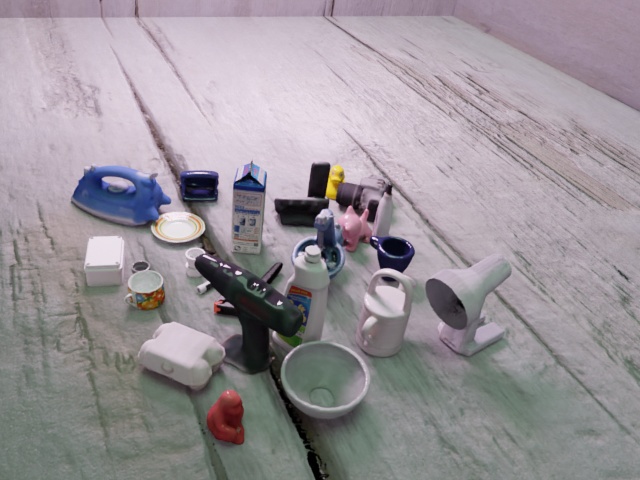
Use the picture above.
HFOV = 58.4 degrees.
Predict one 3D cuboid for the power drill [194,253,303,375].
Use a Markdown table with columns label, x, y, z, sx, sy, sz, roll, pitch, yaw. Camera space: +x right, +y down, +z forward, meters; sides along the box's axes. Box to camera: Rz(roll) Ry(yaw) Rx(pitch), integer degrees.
| label | x | y | z | sx | sy | sz | roll | pitch | yaw |
| --- | --- | --- | --- | --- | --- | --- | --- | --- | --- |
| power drill | -0.143 | 0.147 | 1.088 | 0.229 | 0.208 | 0.076 | 22 | 38 | 17 |

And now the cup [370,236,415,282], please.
| label | x | y | z | sx | sy | sz | roll | pitch | yaw |
| --- | --- | --- | --- | --- | --- | --- | --- | --- | --- |
| cup | 0.164 | 0.047 | 1.387 | 0.117 | 0.095 | 0.092 | 28 | 40 | 24 |

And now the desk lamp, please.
| label | x | y | z | sx | sy | sz | roll | pitch | yaw |
| --- | --- | --- | --- | --- | --- | --- | --- | --- | --- |
| desk lamp | 0.312 | 0.134 | 1.198 | 0.204 | 0.213 | 0.117 | -19 | 44 | -32 |

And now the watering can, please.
| label | x | y | z | sx | sy | sz | roll | pitch | yaw |
| --- | --- | --- | --- | --- | --- | --- | --- | --- | --- |
| watering can | 0.138 | 0.134 | 1.177 | 0.101 | 0.194 | 0.173 | 13 | 36 | 6 |

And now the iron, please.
| label | x | y | z | sx | sy | sz | roll | pitch | yaw |
| --- | --- | --- | --- | --- | --- | --- | --- | --- | --- |
| iron | -0.516 | -0.132 | 1.447 | 0.258 | 0.141 | 0.118 | 11 | 36 | 4 |

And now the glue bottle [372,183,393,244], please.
| label | x | y | z | sx | sy | sz | roll | pitch | yaw |
| --- | --- | --- | --- | --- | --- | --- | --- | --- | --- |
| glue bottle | 0.167 | -0.073 | 1.484 | 0.037 | 0.173 | 0.078 | 5 | 36 | -5 |

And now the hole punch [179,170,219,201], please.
| label | x | y | z | sx | sy | sz | roll | pitch | yaw |
| --- | --- | --- | --- | --- | --- | --- | --- | --- | --- |
| hole punch | -0.333 | -0.166 | 1.576 | 0.109 | 0.091 | 0.101 | -1 | 37 | -13 |

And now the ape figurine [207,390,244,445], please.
| label | x | y | z | sx | sy | sz | roll | pitch | yaw |
| --- | --- | --- | --- | --- | --- | --- | --- | --- | --- |
| ape figurine | -0.156 | 0.296 | 0.981 | 0.076 | 0.092 | 0.078 | 20 | 37 | 15 |

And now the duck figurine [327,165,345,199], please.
| label | x | y | z | sx | sy | sz | roll | pitch | yaw |
| --- | --- | --- | --- | --- | --- | --- | --- | --- | --- |
| duck figurine | 0.048 | -0.180 | 1.680 | 0.077 | 0.086 | 0.104 | 9 | 36 | 1 |

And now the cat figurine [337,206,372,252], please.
| label | x | y | z | sx | sy | sz | roll | pitch | yaw |
| --- | --- | --- | --- | --- | --- | --- | --- | --- | --- |
| cat figurine | 0.086 | -0.037 | 1.465 | 0.067 | 0.118 | 0.128 | 30 | 41 | 27 |

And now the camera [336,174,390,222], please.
| label | x | y | z | sx | sy | sz | roll | pitch | yaw |
| --- | --- | --- | --- | --- | --- | --- | --- | --- | --- |
| camera | 0.121 | -0.136 | 1.623 | 0.136 | 0.101 | 0.143 | 13 | 36 | 6 |

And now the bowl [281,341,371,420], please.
| label | x | y | z | sx | sy | sz | roll | pitch | yaw |
| --- | --- | --- | --- | --- | --- | --- | --- | --- | --- |
| bowl | 0.007 | 0.272 | 1.063 | 0.167 | 0.075 | 0.167 | 6 | 36 | -4 |

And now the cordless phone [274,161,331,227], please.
| label | x | y | z | sx | sy | sz | roll | pitch | yaw |
| --- | --- | --- | --- | --- | --- | --- | --- | --- | --- |
| cordless phone | -0.043 | -0.133 | 1.511 | 0.148 | 0.185 | 0.094 | -1 | 37 | -13 |

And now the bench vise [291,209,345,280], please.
| label | x | y | z | sx | sy | sz | roll | pitch | yaw |
| --- | --- | --- | --- | --- | --- | --- | --- | --- | --- |
| bench vise | 0.000 | 0.003 | 1.305 | 0.121 | 0.220 | 0.207 | 7 | 36 | -2 |

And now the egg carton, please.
| label | x | y | z | sx | sy | sz | roll | pitch | yaw |
| --- | --- | --- | --- | --- | --- | --- | --- | --- | --- |
| egg carton | -0.261 | 0.219 | 1.082 | 0.150 | 0.069 | 0.107 | 18 | 37 | 13 |
